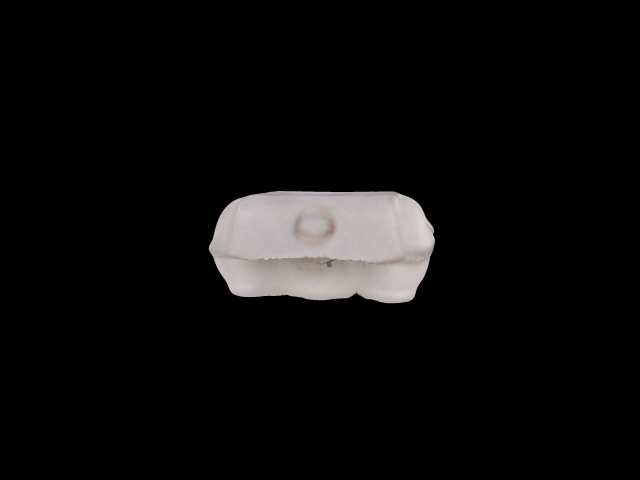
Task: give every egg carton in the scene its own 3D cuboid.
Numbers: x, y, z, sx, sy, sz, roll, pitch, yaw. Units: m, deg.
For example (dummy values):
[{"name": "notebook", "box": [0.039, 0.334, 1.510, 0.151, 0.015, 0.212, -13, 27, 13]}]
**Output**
[{"name": "egg carton", "box": [0.004, 0.001, 0.400, 0.150, 0.069, 0.107, 1, 7, 9]}]
